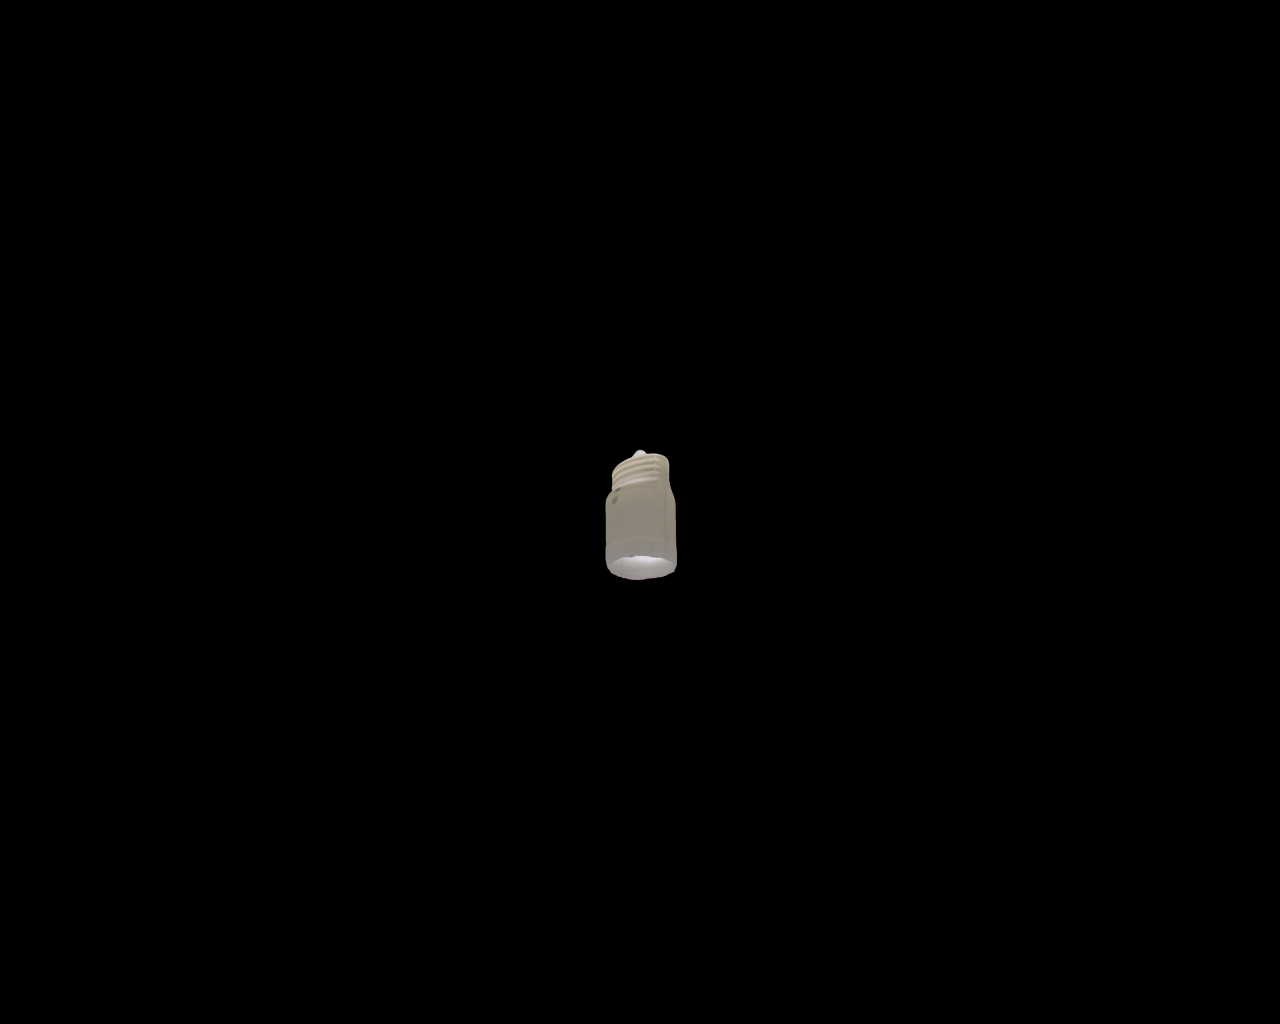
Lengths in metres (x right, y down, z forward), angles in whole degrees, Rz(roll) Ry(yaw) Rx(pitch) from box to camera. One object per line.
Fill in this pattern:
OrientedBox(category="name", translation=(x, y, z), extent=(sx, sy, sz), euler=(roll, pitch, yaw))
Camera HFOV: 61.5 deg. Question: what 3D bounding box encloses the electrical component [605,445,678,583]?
OrientedBox(category="electrical component", translation=(0.001, -0.003, 0.650), extent=(0.043, 0.081, 0.043), euler=(0, -23, 0))
